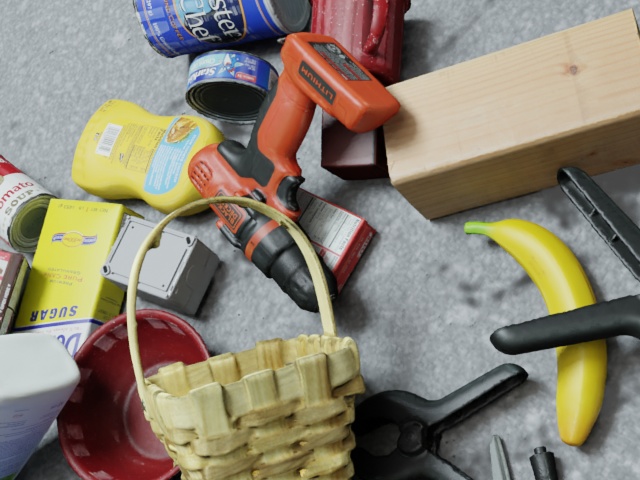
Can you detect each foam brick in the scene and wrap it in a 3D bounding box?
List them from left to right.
[{"bbox_3d":[0.035,-0.095,0.928,0.051,0.053,0.078,-3,78,24],"label":"foam brick"}]

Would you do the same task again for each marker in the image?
[{"bbox_3d":[0.173,0.210,0.773,0.020,0.020,0.121,-19,65,19],"label":"marker"}]

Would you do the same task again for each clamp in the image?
[{"bbox_3d":[0.082,0.164,0.822,0.172,0.039,0.120,-15,56,28],"label":"clamp"},{"bbox_3d":[0.243,0.030,0.774,0.210,0.036,0.164,13,63,14],"label":"clamp"}]

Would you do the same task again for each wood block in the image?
[{"bbox_3d":[0.161,-0.095,0.849,0.206,0.090,0.091,-15,65,21],"label":"wood block"}]

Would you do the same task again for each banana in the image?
[{"bbox_3d":[0.180,0.057,0.817,0.070,0.037,0.198,-32,61,20],"label":"banana"}]

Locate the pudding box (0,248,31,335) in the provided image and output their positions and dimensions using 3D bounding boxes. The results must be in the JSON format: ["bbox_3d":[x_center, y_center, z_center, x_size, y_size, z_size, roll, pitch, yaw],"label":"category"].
[{"bbox_3d":[-0.308,0.058,1.016,0.039,0.114,0.090,17,77,-10],"label":"pudding box"}]

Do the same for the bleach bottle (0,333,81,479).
[{"bbox_3d":[-0.305,0.191,0.940,0.068,0.102,0.251,50,121,26],"label":"bleach bottle"}]

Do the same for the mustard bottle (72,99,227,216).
[{"bbox_3d":[-0.141,-0.073,1.009,0.192,0.058,0.096,14,73,30],"label":"mustard bottle"}]

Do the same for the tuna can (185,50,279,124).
[{"bbox_3d":[-0.080,-0.141,0.988,0.086,0.086,0.034,-4,68,25],"label":"tuna can"}]

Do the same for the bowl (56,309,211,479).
[{"bbox_3d":[-0.149,0.144,0.935,0.162,0.055,0.162,-9,68,23],"label":"bowl"}]

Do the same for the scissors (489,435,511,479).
[{"bbox_3d":[0.128,0.253,0.782,0.096,0.016,0.202,-30,59,16],"label":"scissors"}]

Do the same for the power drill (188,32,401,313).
[{"bbox_3d":[-0.016,-0.058,0.867,0.184,0.057,0.188,48,122,22],"label":"power drill"}]

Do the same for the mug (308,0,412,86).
[{"bbox_3d":[0.036,-0.178,0.933,0.093,0.117,0.081,8,77,-17],"label":"mug"}]

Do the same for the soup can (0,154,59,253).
[{"bbox_3d":[-0.314,-0.038,1.077,0.102,0.068,0.068,33,88,31],"label":"soup can"}]

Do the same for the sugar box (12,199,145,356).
[{"bbox_3d":[-0.235,0.051,1.017,0.093,0.048,0.176,4,72,29],"label":"sugar box"}]

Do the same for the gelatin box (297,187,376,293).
[{"bbox_3d":[-0.006,0.001,0.932,0.089,0.030,0.073,27,84,31],"label":"gelatin box"}]

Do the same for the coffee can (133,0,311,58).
[{"bbox_3d":[-0.093,-0.236,1.019,0.140,0.102,0.103,-6,69,25],"label":"coffee can"}]
